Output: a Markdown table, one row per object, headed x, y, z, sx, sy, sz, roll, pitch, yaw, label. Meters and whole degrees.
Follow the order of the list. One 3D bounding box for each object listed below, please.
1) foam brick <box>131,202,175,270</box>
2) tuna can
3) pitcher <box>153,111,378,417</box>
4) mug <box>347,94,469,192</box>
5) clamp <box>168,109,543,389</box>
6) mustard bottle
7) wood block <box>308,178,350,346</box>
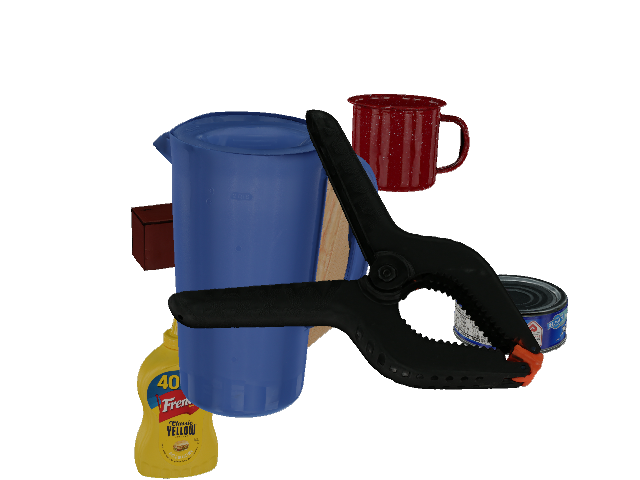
| x | y | z | sx | sy | sz | roll | pitch | yaw | label |
| --- | --- | --- | --- | --- | --- | --- | --- | --- | --- |
| -0.148 | -0.006 | 1.082 | 0.078 | 0.051 | 0.053 | -7 | 22 | -22 | foam brick |
| 0.145 | 0.055 | 0.813 | 0.086 | 0.034 | 0.086 | 0 | 18 | 0 | tuna can |
| -0.051 | 0.021 | 0.888 | 0.144 | 0.243 | 0.149 | -9 | 24 | -30 | pitcher |
| 0.083 | -0.093 | 1.015 | 0.117 | 0.081 | 0.093 | 2 | 15 | 4 | mug |
| 0.027 | 0.031 | 0.626 | 0.210 | 0.164 | 0.036 | 36 | -21 | 14 | clamp |
| -0.164 | 0.178 | 1.235 | 0.096 | 0.192 | 0.058 | 0 | 17 | -17 | mustard bottle |
| -0.013 | 0.008 | 1.284 | 0.090 | 0.206 | 0.090 | 21 | 22 | 17 | wood block |
